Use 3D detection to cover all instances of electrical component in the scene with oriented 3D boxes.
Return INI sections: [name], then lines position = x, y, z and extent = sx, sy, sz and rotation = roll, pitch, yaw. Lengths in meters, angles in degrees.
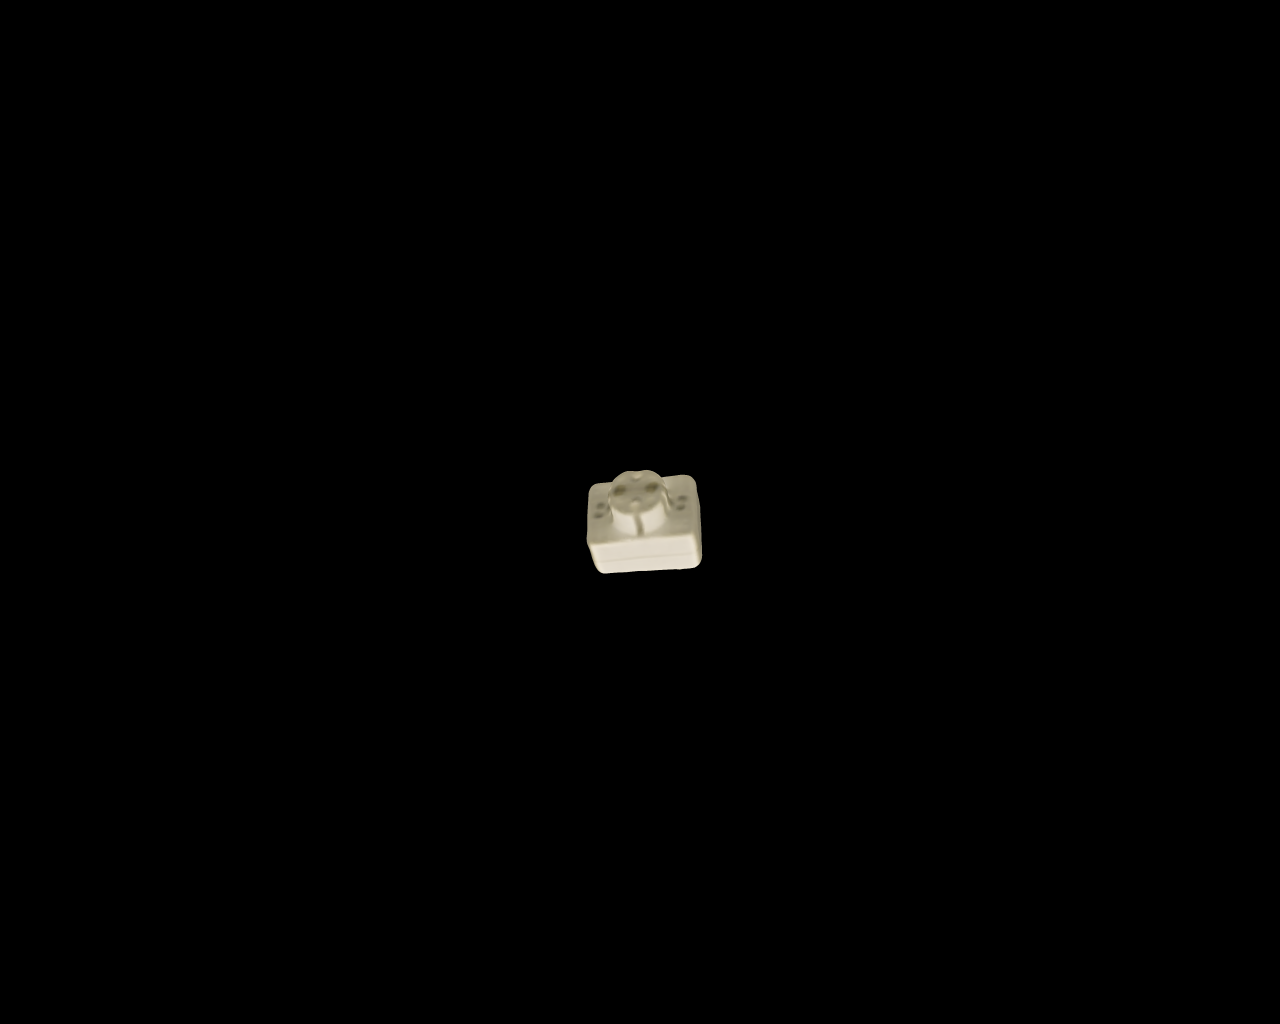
[electrical component]
position = 0.001, -0.003, 0.650
extent = 0.066, 0.047, 0.076
rotation = -5, -35, 7
